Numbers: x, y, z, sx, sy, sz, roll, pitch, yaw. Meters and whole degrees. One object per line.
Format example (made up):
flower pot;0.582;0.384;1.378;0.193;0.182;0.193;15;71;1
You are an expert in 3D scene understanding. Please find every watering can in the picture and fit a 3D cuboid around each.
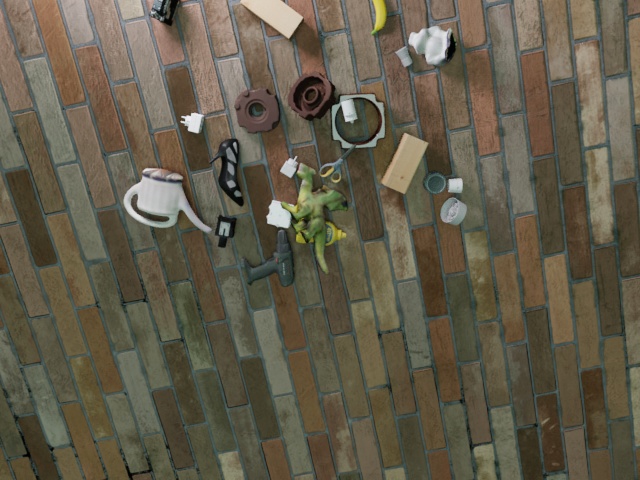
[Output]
watering can;-0.566;-0.150;1.956;0.347;0.222;0.105;12;12;-3

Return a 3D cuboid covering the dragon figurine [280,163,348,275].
dragon figurine;0.006;-0.098;1.948;0.245;0.408;0.122;-33;8;-18

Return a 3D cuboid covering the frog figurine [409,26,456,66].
frog figurine;0.403;-0.698;1.857;0.160;0.135;0.124;13;27;33
